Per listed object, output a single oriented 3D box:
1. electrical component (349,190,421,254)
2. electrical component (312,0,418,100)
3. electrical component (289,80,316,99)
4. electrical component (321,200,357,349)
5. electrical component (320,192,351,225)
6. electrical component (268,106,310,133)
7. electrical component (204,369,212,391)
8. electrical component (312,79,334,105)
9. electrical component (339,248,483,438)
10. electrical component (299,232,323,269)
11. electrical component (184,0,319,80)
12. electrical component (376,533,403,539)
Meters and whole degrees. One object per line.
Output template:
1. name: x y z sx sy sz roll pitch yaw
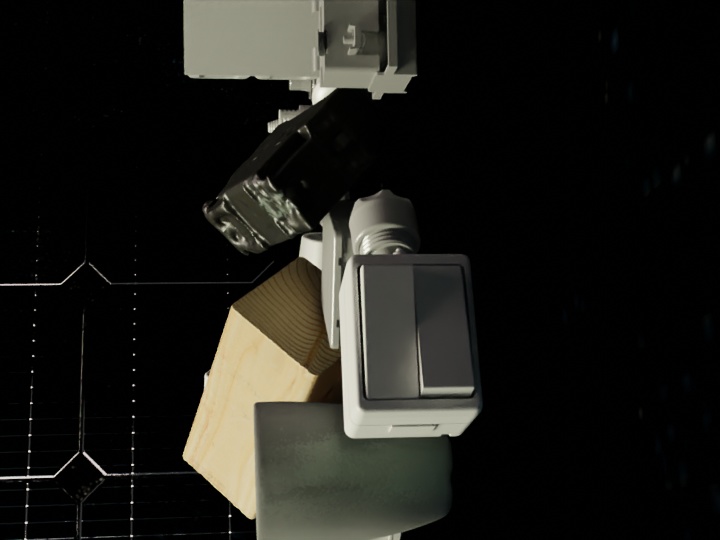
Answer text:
1. electrical component: 0.017 -0.015 0.667 0.043 0.043 0.062 98 169 -49
2. electrical component: 0.001 -0.180 0.700 0.079 0.063 0.121 140 129 -81
3. electrical component: -0.036 -0.178 1.014 0.048 0.062 0.048 180 90 -83
4. electrical component: 0.000 0.000 0.784 0.099 0.048 0.099 -107 18 -68
5. electrical component: -0.027 -0.057 1.073 0.061 0.035 0.035 94 172 -52
6. electrical component: -0.050 -0.140 1.056 0.043 0.081 0.043 180 90 -83
7. electrical component: -0.081 0.119 1.060 0.109 0.109 0.056 -38 -35 -46
8. electrical component: -0.017 -0.162 0.944 0.062 0.048 0.048 -88 3 -51
9. electrical component: 0.024 0.030 0.533 0.061 0.062 0.096 106 163 -68
10. electrical component: -0.033 -0.009 1.045 0.055 0.055 0.047 -118 31 -75
11. electrical component: -0.053 -0.185 0.788 0.061 0.150 0.089 -131 41 -78
12. electrical component: 0.003 0.154 0.755 0.080 0.051 0.080 180 90 -83
